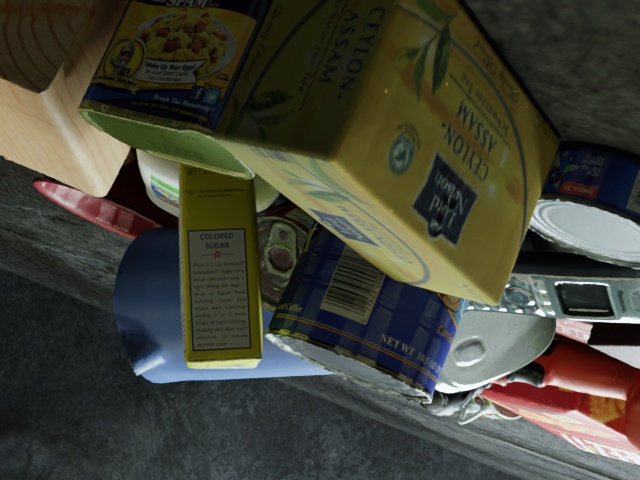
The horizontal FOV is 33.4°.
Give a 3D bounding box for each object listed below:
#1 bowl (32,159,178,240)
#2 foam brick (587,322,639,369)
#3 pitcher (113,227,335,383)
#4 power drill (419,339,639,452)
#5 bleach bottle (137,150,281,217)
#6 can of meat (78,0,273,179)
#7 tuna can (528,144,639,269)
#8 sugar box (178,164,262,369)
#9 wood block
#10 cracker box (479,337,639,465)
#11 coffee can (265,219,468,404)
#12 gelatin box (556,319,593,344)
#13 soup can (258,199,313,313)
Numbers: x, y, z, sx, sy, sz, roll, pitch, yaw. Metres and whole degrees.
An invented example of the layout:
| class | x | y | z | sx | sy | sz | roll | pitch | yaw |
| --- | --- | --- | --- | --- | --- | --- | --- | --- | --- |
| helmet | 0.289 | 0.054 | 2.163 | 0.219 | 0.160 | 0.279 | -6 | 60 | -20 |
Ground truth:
| class | x | y | z | sx | sy | sz | roll | pitch | yaw |
| --- | --- | --- | --- | --- | --- | --- | --- | --- | --- |
| bowl | -0.181 | -0.043 | 0.990 | 0.162 | 0.055 | 0.162 | 22 | 168 | 5 |
| foam brick | 0.222 | 0.055 | 0.696 | 0.051 | 0.053 | 0.078 | 26 | 167 | -14 |
| pitcher | -0.031 | 0.043 | 0.866 | 0.243 | 0.149 | 0.144 | -3 | 166 | 27 |
| power drill | 0.181 | 0.108 | 0.830 | 0.188 | 0.057 | 0.184 | 17 | -157 | 21 |
| bleach bottle | -0.082 | -0.046 | 0.790 | 0.102 | 0.068 | 0.251 | 21 | 171 | -4 |
| can of meat | -0.060 | -0.084 | 0.528 | 0.102 | 0.084 | 0.057 | 15 | 166 | 30 |
| tuna can | 0.150 | -0.017 | 0.561 | 0.086 | 0.033 | 0.086 | 21 | 168 | 5 |
| sugar box | -0.058 | -0.016 | 0.609 | 0.048 | 0.176 | 0.093 | 0 | 171 | -6 |
| wood block | -0.159 | -0.103 | 0.612 | 0.091 | 0.090 | 0.206 | 23 | 168 | 1 |
| cracker box | 0.254 | 0.155 | 1.030 | 0.213 | 0.072 | 0.164 | 30 | 166 | -34 |
| coffee can | 0.041 | 0.010 | 0.618 | 0.103 | 0.140 | 0.103 | 21 | 168 | 5 |
| gelatin box | 0.177 | 0.050 | 0.808 | 0.089 | 0.030 | 0.073 | 19 | 168 | 17 |
| soup can | -0.005 | 0.001 | 0.725 | 0.069 | 0.068 | 0.102 | 18 | -153 | 22 |
